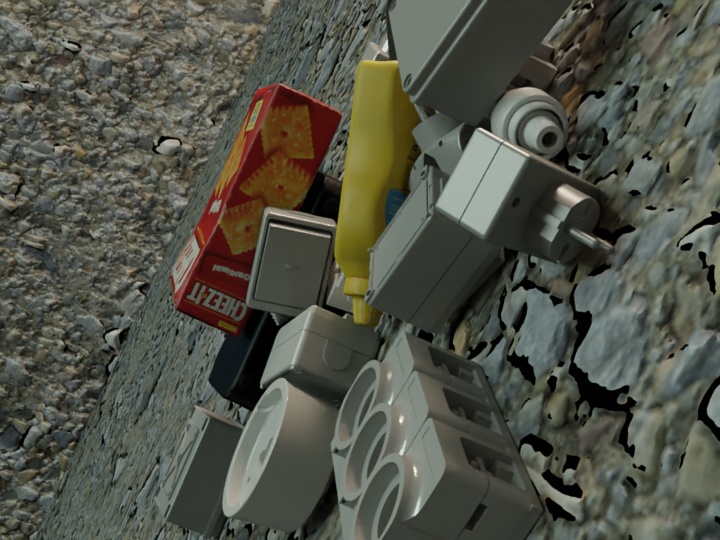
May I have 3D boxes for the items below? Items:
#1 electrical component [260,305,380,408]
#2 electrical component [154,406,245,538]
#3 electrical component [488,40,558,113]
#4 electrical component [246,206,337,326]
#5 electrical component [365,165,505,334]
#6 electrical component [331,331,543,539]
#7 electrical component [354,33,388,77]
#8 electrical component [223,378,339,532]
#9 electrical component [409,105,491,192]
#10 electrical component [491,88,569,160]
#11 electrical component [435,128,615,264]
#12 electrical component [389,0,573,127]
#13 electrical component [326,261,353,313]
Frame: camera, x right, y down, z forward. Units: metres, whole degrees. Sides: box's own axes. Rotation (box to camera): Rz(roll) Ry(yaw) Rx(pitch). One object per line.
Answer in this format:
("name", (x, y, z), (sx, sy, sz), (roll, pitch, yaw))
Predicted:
("electrical component", (-0.033, 0.070, 0.845), (0.096, 0.062, 0.061), (-36, 32, 61))
("electrical component", (-0.155, 0.198, 1.071), (0.108, 0.056, 0.109), (-67, 15, -7))
("electrical component", (0.098, -0.144, 0.752), (0.055, 0.050, 0.089), (-61, 16, 19))
("electrical component", (-0.057, 0.001, 0.885), (0.061, 0.062, 0.096), (-120, 42, -81))
("electrical component", (0.053, -0.016, 0.687), (0.096, 0.061, 0.061), (-55, 17, 32))
("electrical component", (0.030, 0.107, 0.569), (0.089, 0.062, 0.150), (-61, 15, 17))
("electrical component", (0.034, -0.217, 1.096), (0.076, 0.047, 0.065), (-61, 15, 15))
("electrical component", (-0.052, 0.141, 0.797), (0.108, 0.060, 0.108), (-57, 17, 28))
("electrical component", (0.062, -0.087, 0.752), (0.043, 0.079, 0.077), (-23, -8, -30))
("electrical component", (0.106, -0.085, 0.650), (0.043, 0.043, 0.062), (-62, 16, 14))
("electrical component", (0.096, -0.028, 0.551), (0.076, 0.083, 0.047), (36, 104, 36))
("electrical component", (0.072, -0.166, 0.675), (0.108, 0.056, 0.108), (-53, 29, 35))
("electrical component", (0.000, 0.000, 0.876), (0.066, 0.048, 0.055), (-88, 19, -55))
